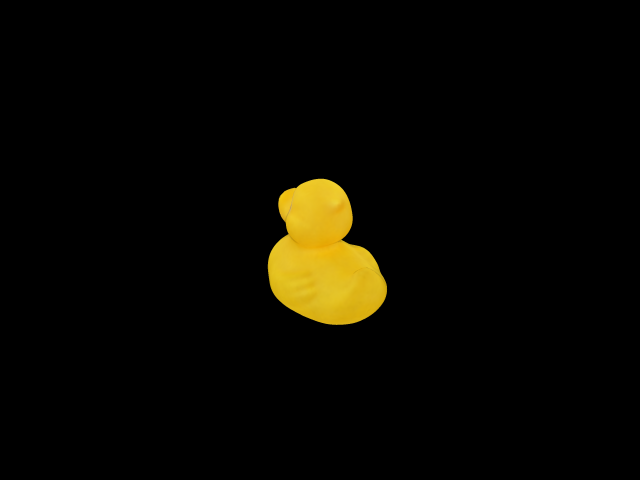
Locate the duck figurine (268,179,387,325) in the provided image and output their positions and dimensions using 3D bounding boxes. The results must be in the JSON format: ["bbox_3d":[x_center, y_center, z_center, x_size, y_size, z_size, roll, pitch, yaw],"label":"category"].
[{"bbox_3d":[0.004,0.001,0.400,0.078,0.086,0.104,-22,39,-30],"label":"duck figurine"}]
